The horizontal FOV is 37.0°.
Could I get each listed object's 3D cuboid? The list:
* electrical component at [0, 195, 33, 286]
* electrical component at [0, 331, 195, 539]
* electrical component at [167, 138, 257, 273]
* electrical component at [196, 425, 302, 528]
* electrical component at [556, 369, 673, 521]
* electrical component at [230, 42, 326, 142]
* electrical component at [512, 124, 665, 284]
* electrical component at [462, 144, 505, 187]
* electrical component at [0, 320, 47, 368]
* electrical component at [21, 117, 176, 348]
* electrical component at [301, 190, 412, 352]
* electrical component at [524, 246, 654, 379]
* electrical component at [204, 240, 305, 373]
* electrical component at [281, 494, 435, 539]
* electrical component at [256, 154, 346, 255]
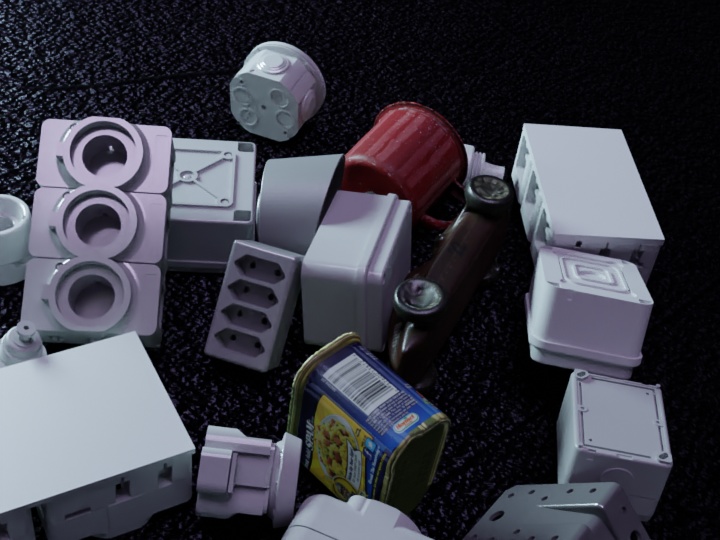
[{"bbox_3d":[-0.271,-0.024,0.807,0.055,0.047,0.055,5,42,-4],"label":"electrical component"},{"bbox_3d":[-0.207,0.117,0.649,0.186,0.060,0.105,-15,47,-24],"label":"electrical component"},{"bbox_3d":[-0.137,-0.053,0.854,0.109,0.056,0.108,3,42,-6],"label":"electrical component"},{"bbox_3d":[-0.066,0.125,0.653,0.057,0.078,0.058,7,77,-2],"label":"electrical component"},{"bbox_3d":[0.166,0.114,0.717,0.062,0.061,0.096,10,33,3],"label":"electrical component"},{"bbox_3d":[-0.076,-0.160,0.968,0.080,0.080,0.051,20,48,13],"label":"electrical component"},{"bbox_3d":[0.186,-0.052,0.901,0.089,0.061,0.150,3,42,-6],"label":"electrical component"},{"bbox_3d":[0.094,-0.087,0.940,0.062,0.043,0.043,12,42,2],"label":"electrical component"},{"bbox_3d":[-0.223,0.061,0.702,0.040,0.078,0.040,14,45,-15],"label":"electrical component"},{"bbox_3d":[-0.181,-0.026,0.757,0.089,0.061,0.150,3,76,-5],"label":"electrical component"},{"bbox_3d":[0.000,0.000,0.793,0.057,0.078,0.113,7,36,11],"label":"electrical component"},{"bbox_3d":[0.163,0.029,0.782,0.078,0.057,0.113,11,17,3],"label":"electrical component"},{"bbox_3d":[-0.069,0.024,0.773,0.047,0.083,0.076,16,4,9],"label":"electrical component"},{"bbox_3d":[0.001,0.174,0.624,0.095,0.053,0.059,20,43,13],"label":"electrical component"},{"bbox_3d":[-0.045,-0.040,0.825,0.064,0.099,0.099,2,41,3],"label":"electrical component"}]
